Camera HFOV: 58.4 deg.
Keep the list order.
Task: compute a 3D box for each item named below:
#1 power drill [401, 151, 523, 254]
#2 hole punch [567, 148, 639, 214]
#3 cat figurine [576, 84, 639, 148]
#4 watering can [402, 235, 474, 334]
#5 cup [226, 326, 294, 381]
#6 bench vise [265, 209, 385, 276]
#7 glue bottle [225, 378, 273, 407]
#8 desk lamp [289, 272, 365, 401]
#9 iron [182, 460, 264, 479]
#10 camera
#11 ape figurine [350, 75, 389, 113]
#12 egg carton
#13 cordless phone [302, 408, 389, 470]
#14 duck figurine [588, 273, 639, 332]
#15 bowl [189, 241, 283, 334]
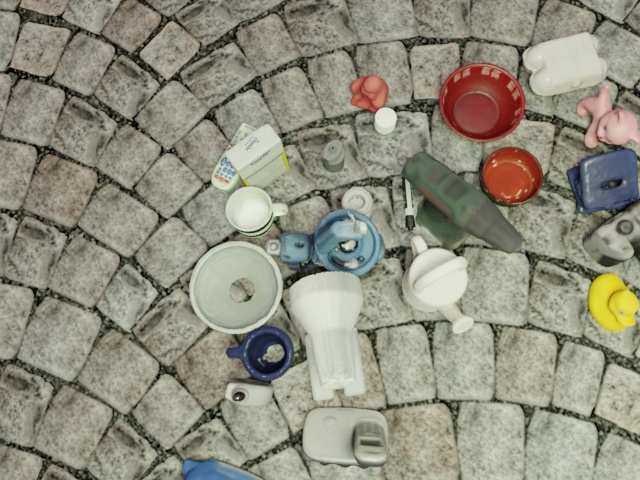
[{"bbox_3d":[0.234,-0.048,0.988,0.229,0.208,0.076,44,84,9],"label":"power drill"},{"bbox_3d":[0.526,-0.106,1.048,0.108,0.091,0.101,-13,79,0],"label":"hole punch"},{"bbox_3d":[0.537,-0.224,1.057,0.067,0.118,0.128,-11,79,0],"label":"cat figurine"},{"bbox_3d":[0.204,0.071,0.974,0.172,0.194,0.101,42,84,9],"label":"watering can"},{"bbox_3d":[-0.101,0.201,1.011,0.117,0.095,0.092,-1,79,2],"label":"cup"},{"bbox_3d":[0.013,0.015,0.979,0.207,0.220,0.121,-20,79,-2],"label":"bench vise"},{"bbox_3d":[-0.126,0.258,0.961,0.078,0.173,0.037,11,80,5],"label":"glue bottle"},{"bbox_3d":[0.022,0.166,0.953,0.118,0.213,0.203,-9,79,1],"label":"desk lamp"},{"bbox_3d":[-0.130,0.456,0.939,0.258,0.141,0.119,17,80,5],"label":"iron"},{"bbox_3d":[0.576,0.005,1.020,0.143,0.101,0.137,-36,80,-5],"label":"camera"},{"bbox_3d":[0.099,-0.287,1.099,0.076,0.092,0.078,-27,79,-3],"label":"ape figurine"},{"bbox_3d":[0.472,-0.337,1.106,0.150,0.069,0.107,-15,79,-1],"label":"egg carton"},{"bbox_3d":[0.043,0.330,0.935,0.147,0.185,0.094,0,79,2],"label":"cordless phone"},{"bbox_3d":[0.526,0.108,1.010,0.077,0.086,0.104,-8,79,1],"label":"duck figurine"},{"bbox_3d":[-0.147,0.089,1.044,0.167,0.075,0.167,0,79,2],"label":"bowl"}]
